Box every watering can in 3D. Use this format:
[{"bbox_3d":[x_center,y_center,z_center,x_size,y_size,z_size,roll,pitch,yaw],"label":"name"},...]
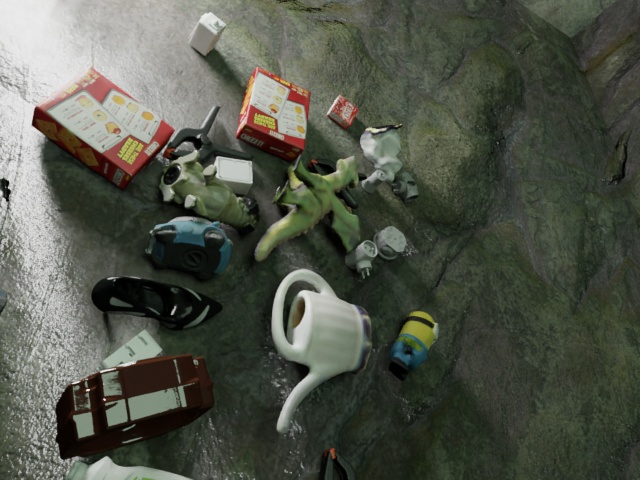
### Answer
[{"bbox_3d":[0.001,0.222,1.042,0.223,0.102,0.356,19,50,-25],"label":"watering can"}]

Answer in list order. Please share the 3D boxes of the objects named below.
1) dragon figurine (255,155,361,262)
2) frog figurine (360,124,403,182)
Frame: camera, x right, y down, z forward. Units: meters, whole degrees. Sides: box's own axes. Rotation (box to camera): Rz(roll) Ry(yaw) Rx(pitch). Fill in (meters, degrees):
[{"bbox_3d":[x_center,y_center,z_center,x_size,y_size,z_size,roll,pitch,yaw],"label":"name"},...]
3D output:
[{"bbox_3d":[0.004,-0.061,1.217,0.241,0.120,0.420,31,53,-16],"label":"dragon figurine"},{"bbox_3d":[0.184,-0.250,1.498,0.139,0.123,0.157,-29,118,-51],"label":"frog figurine"}]
